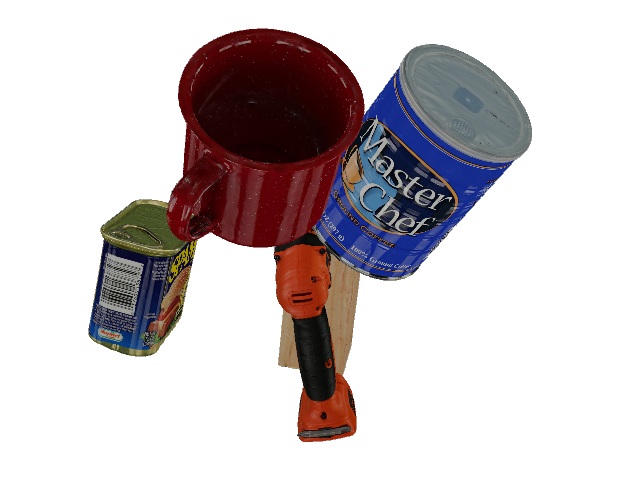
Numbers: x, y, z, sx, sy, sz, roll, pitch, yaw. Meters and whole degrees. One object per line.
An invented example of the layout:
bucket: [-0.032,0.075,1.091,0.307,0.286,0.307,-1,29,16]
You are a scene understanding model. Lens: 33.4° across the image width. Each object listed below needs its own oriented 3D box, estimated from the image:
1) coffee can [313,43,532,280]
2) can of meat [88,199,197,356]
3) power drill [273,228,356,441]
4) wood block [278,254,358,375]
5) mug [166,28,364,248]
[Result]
coffee can: [0.067,-0.053,0.756,0.102,0.103,0.140,0,-37,-36]
can of meat: [-0.127,0.026,0.773,0.057,0.084,0.102,15,18,4]
power drill: [-0.007,0.083,1.024,0.057,0.187,0.184,-9,18,5]
wood block: [0.003,0.060,1.394,0.090,0.206,0.090,8,23,5]
mug: [-0.037,-0.042,0.554,0.093,0.117,0.082,34,-33,12]
